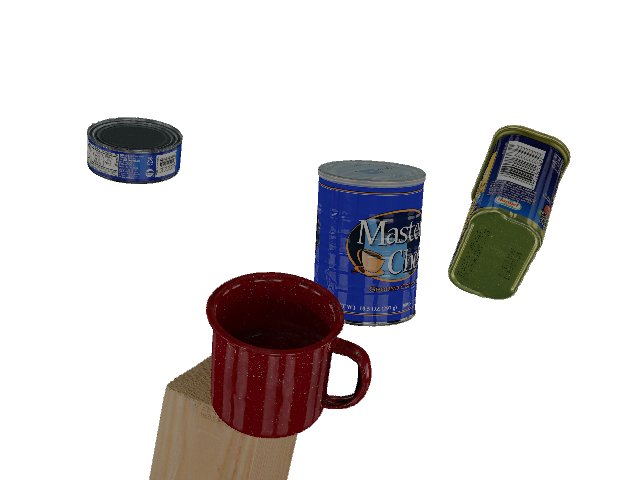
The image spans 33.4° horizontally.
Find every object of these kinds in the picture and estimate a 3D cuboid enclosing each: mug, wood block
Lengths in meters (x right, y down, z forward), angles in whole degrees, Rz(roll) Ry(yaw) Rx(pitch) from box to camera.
[{"bbox_3d":[-0.022,0.083,0.732,0.117,0.081,0.093,12,32,9],"label":"mug"},{"bbox_3d":[-0.088,0.212,0.898,0.090,0.206,0.090,20,21,19],"label":"wood block"}]

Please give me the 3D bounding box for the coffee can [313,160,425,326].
[{"bbox_3d":[0.046,0.000,1.030,0.103,0.140,0.103,3,14,-1],"label":"coffee can"}]

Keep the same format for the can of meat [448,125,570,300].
[{"bbox_3d":[0.134,-0.017,0.770,0.057,0.083,0.102,21,-36,6],"label":"can of meat"}]

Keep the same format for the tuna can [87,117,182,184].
[{"bbox_3d":[-0.169,-0.082,0.972,0.086,0.034,0.086,6,25,-3],"label":"tuna can"}]
